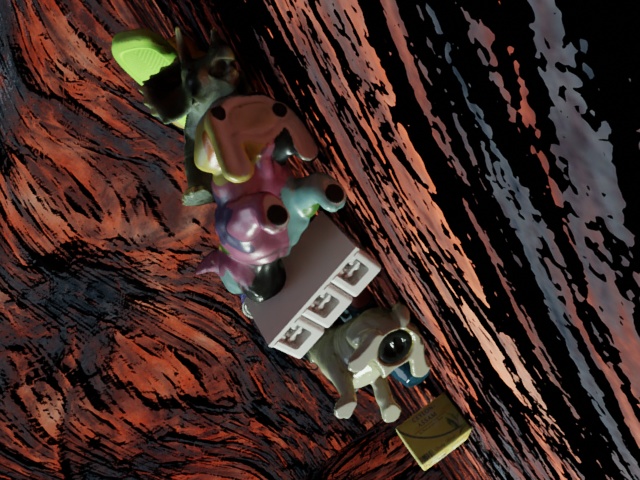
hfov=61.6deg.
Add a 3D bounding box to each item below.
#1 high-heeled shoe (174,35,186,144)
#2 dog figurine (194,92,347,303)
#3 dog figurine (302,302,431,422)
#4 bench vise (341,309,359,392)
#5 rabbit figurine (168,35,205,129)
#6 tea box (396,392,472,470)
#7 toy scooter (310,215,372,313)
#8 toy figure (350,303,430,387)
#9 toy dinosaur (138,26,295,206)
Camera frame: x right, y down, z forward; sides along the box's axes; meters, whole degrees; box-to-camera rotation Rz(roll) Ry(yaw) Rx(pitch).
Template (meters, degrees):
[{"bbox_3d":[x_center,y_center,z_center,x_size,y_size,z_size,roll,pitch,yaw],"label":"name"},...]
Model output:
[{"bbox_3d":[-0.246,-0.281,1.062,0.145,0.086,0.249,48,-150,-57],"label":"high-heeled shoe"},{"bbox_3d":[-0.084,-0.032,0.591,0.191,0.108,0.219,58,144,5],"label":"dog figurine"},{"bbox_3d":[0.047,0.130,0.739,0.121,0.172,0.191,26,-169,-31],"label":"dog figurine"},{"bbox_3d":[0.033,0.129,0.919,0.240,0.129,0.224,44,-172,-14],"label":"bench vise"},{"bbox_3d":[-0.213,-0.274,0.915,0.162,0.122,0.173,47,-161,-56],"label":"rabbit figurine"},{"bbox_3d":[0.183,0.313,0.867,0.068,0.098,0.169,52,172,28],"label":"tea box"},{"bbox_3d":[0.006,0.017,0.768,0.184,0.075,0.135,49,173,27],"label":"toy scooter"},{"bbox_3d":[0.097,0.145,0.794,0.155,0.064,0.057,51,-178,35],"label":"toy figure"},{"bbox_3d":[-0.111,-0.131,0.738,0.404,0.131,0.192,40,-145,-76],"label":"toy dinosaur"}]
